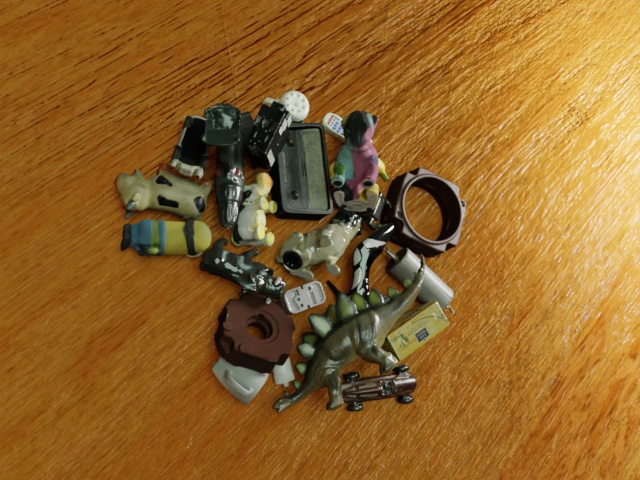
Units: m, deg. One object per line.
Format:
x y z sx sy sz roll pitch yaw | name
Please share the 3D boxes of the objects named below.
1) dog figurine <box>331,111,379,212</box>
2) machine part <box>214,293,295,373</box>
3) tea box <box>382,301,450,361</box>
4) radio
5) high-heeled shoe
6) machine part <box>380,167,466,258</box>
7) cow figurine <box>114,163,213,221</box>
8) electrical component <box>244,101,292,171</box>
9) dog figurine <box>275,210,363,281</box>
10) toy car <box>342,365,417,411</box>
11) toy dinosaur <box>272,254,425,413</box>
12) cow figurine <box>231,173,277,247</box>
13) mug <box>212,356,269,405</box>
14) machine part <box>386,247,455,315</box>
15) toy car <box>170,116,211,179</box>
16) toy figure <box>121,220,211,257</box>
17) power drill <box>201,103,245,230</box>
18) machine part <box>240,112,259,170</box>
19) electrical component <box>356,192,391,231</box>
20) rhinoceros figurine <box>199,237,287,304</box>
0.092 -0.200 1.293 0.109 0.191 0.219 2 63 10 | dog figurine
-0.135 0.193 1.137 0.179 0.056 0.179 20 40 -18 | machine part
0.215 0.220 1.295 0.170 0.098 0.068 -30 90 -24 | tea box
-0.051 -0.163 1.282 0.131 0.073 0.229 -2 77 -24 | radio
0.129 0.083 1.281 0.249 0.086 0.145 -45 76 -5 | high-heeled shoe
0.270 -0.071 1.391 0.201 0.087 0.201 24 69 -16 | machine part
-0.338 -0.094 1.144 0.195 0.085 0.127 19 65 -19 | cow figurine
-0.111 -0.233 1.182 0.058 0.115 0.134 23 78 5 | electrical component
0.000 -0.001 1.272 0.190 0.173 0.121 -55 146 -57 | dog figurine
0.139 0.346 1.260 0.202 0.053 0.089 0 82 -24 | toy car
0.083 0.211 1.171 0.471 0.105 0.198 -33 75 -15 | toy dinosaur
-0.153 -0.068 1.219 0.068 0.098 0.167 32 57 -58 | cow figurine
-0.174 0.283 1.117 0.107 0.109 0.081 37 99 0 | mug
0.252 0.101 1.349 0.243 0.079 0.079 41 66 -9 | machine part
-0.275 -0.203 1.170 0.073 0.056 0.202 19 42 -17 | toy car
-0.319 -0.004 1.125 0.180 0.089 0.082 4 85 -24 | toy figure
-0.193 -0.164 1.124 0.086 0.207 0.232 -2 62 2 | power drill
-0.169 -0.235 1.270 0.084 0.039 0.139 -22 86 -31 | machine part
0.134 -0.068 1.341 0.045 0.078 0.102 37 59 -36 | electrical component
-0.162 0.068 1.154 0.190 0.112 0.073 26 110 -9 | rhinoceros figurine
